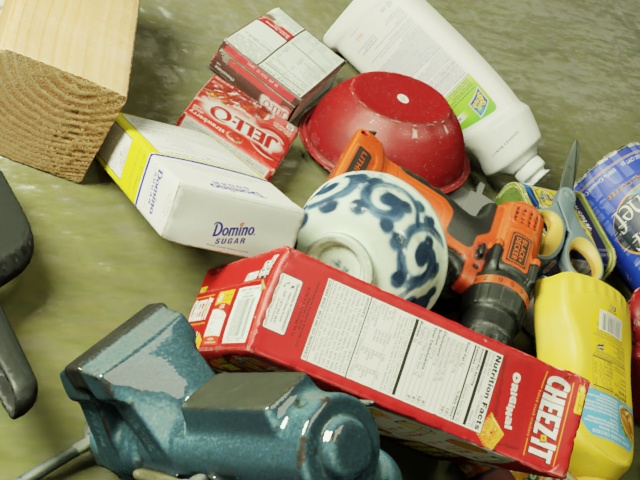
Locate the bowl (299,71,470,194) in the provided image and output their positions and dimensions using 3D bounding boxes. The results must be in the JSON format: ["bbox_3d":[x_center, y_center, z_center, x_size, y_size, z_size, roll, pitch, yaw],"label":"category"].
[{"bbox_3d":[0.065,-0.105,0.955,0.162,0.055,0.162,11,36,-8],"label":"bowl"}]

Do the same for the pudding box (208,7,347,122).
[{"bbox_3d":[-0.037,-0.162,0.984,0.090,0.039,0.113,39,38,2],"label":"pudding box"}]

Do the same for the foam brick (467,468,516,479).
[{"bbox_3d":[0.099,0.191,0.706,0.078,0.053,0.051,-12,59,-44],"label":"foam brick"}]

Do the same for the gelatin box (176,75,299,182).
[{"bbox_3d":[-0.068,-0.090,0.887,0.089,0.030,0.073,33,37,-5],"label":"gelatin box"}]

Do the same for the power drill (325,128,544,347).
[{"bbox_3d":[0.082,0.007,0.838,0.187,0.057,0.184,30,45,-5],"label":"power drill"}]

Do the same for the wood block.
[{"bbox_3d":[-0.194,-0.154,0.801,0.090,0.091,0.206,20,40,-22],"label":"wood block"}]

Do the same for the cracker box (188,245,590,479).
[{"bbox_3d":[0.034,0.079,0.676,0.213,0.164,0.072,24,76,-17],"label":"cracker box"}]

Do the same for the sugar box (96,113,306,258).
[{"bbox_3d":[-0.088,-0.039,0.742,0.093,0.048,0.176,12,17,-29],"label":"sugar box"}]

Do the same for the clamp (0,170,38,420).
[{"bbox_3d":[-0.215,0.020,0.622,0.164,0.036,0.210,19,32,-1],"label":"clamp"}]

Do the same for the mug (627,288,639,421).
[{"bbox_3d":[0.291,0.096,0.925,0.081,0.093,0.117,-53,129,-48],"label":"mug"}]

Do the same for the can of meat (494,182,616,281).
[{"bbox_3d":[0.218,-0.004,1.011,0.083,0.058,0.102,9,45,-31],"label":"can of meat"}]

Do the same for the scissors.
[{"bbox_3d":[0.237,-0.021,0.981,0.096,0.016,0.201,42,43,5],"label":"scissors"}]

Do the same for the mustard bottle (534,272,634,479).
[{"bbox_3d":[0.206,0.128,0.830,0.096,0.058,0.191,29,55,-38],"label":"mustard bottle"}]

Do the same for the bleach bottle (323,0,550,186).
[{"bbox_3d":[0.123,-0.144,1.054,0.251,0.103,0.068,48,27,7],"label":"bleach bottle"}]

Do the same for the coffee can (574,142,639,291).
[{"bbox_3d":[0.327,-0.013,1.071,0.102,0.103,0.140,-11,58,-46],"label":"coffee can"}]

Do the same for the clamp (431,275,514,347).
[{"bbox_3d":[0.137,0.059,0.891,0.120,0.039,0.171,43,41,4],"label":"clamp"}]
